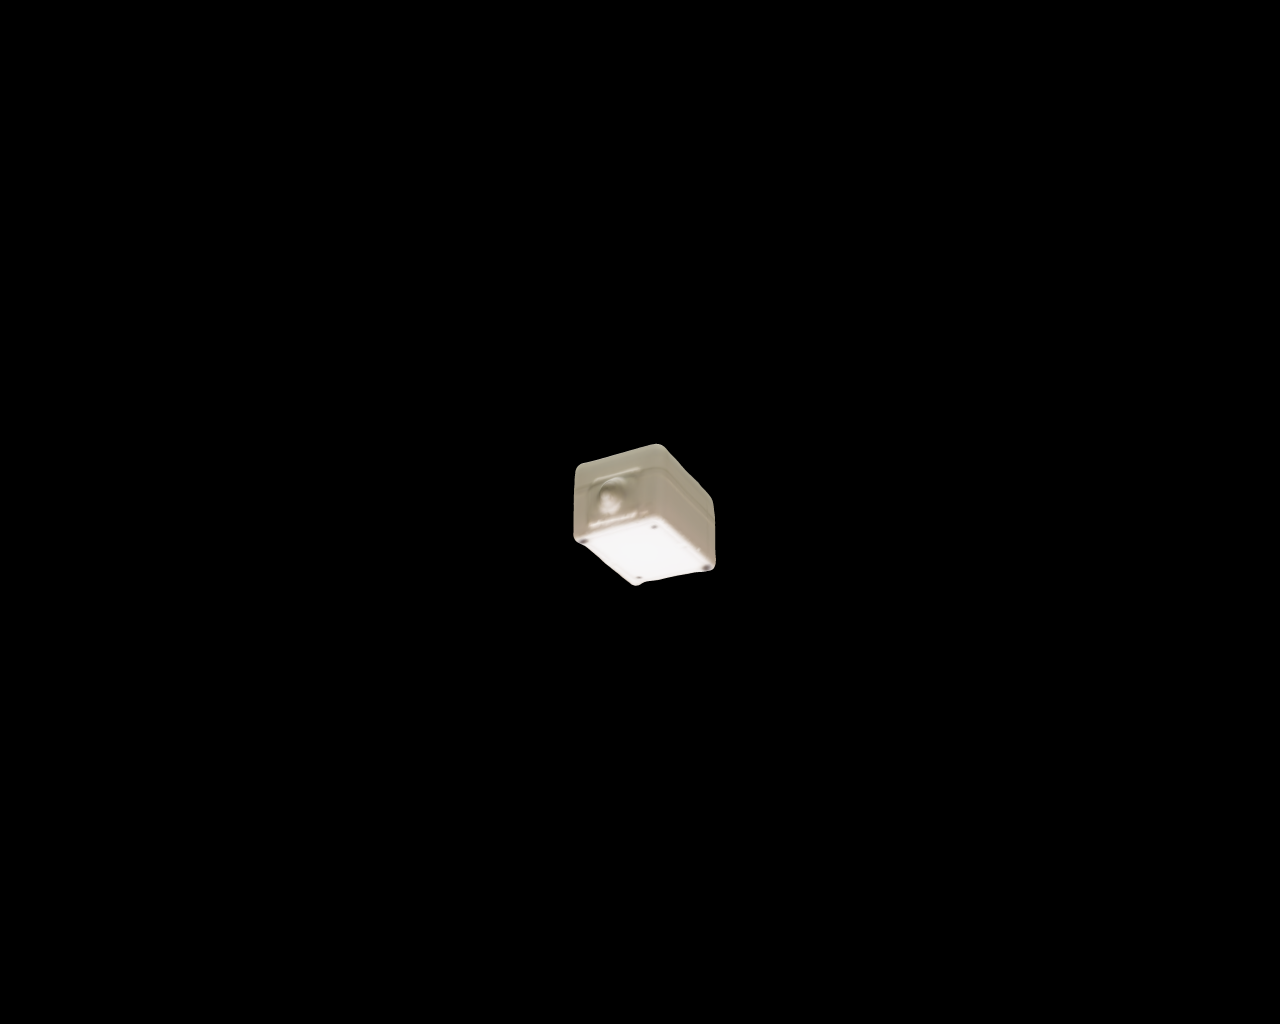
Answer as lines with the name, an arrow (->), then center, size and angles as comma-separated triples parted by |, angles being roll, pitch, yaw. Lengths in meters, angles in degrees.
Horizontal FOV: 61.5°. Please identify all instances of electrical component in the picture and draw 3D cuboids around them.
electrical component -> 0.001, -0.003, 0.650 | 0.061, 0.061, 0.096 | -14, -32, 24
